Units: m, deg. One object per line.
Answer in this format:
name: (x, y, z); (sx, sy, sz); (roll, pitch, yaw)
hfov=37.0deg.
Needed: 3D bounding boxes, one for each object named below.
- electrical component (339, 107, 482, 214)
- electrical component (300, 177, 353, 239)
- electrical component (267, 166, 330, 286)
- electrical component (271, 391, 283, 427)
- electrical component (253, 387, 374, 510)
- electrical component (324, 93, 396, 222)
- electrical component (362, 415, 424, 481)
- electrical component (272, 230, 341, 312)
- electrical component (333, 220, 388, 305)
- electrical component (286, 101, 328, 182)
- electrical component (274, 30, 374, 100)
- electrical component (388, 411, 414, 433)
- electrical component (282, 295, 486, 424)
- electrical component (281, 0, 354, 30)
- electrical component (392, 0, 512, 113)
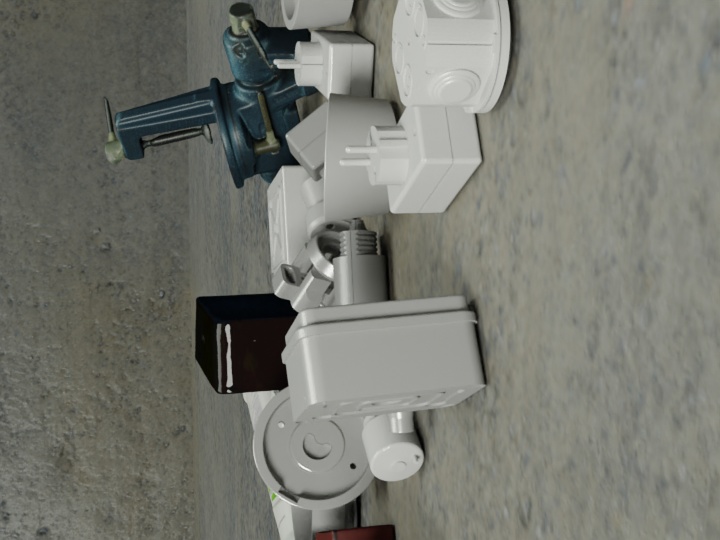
electrical component: (0.026, -0.072, 0.675); (0.083, 0.076, 0.047); (123, 143, -67)
electrical component: (-0.029, -0.054, 0.979); (0.045, 0.045, 0.055); (106, 158, -52)
electrical component: (-0.057, -0.042, 1.073); (0.109, 0.056, 0.108); (146, 121, -74)
electrical component: (-0.062, 0.152, 1.121); (0.050, 0.056, 0.089); (122, 144, -67)
electrical component: (-0.038, 0.152, 0.920); (0.060, 0.108, 0.108); (113, 152, -74)
electrical component: (-0.006, -0.087, 0.833); (0.099, 0.064, 0.099); (178, 90, -77)
electrical component: (0.021, 0.120, 0.800); (0.078, 0.040, 0.040); (-108, 21, -51)
electrical component: (-0.028, 0.003, 0.931); (0.057, 0.078, 0.058); (-55, 33, 34)
electrical component: (0.000, 0.000, 0.865); (0.043, 0.043, 0.081); (155, 113, -76)
electrical component: (-0.021, -0.094, 0.922); (0.075, 0.047, 0.083); (50, 178, 1)
electrical component: (-0.035, -0.176, 0.918); (0.083, 0.076, 0.047); (-124, 34, -66)
electrical component: (0.028, 0.084, 0.761); (0.043, 0.043, 0.062); (160, 106, -76)
electrical component: (0.013, 0.056, 0.669); (0.078, 0.113, 0.057); (124, 139, -68)
electrical component: (-0.031, -0.260, 0.922); (0.108, 0.060, 0.108); (178, 90, -77)
electrical component: (0.052, -0.130, 0.611); (0.080, 0.051, 0.080); (178, 90, -77)
